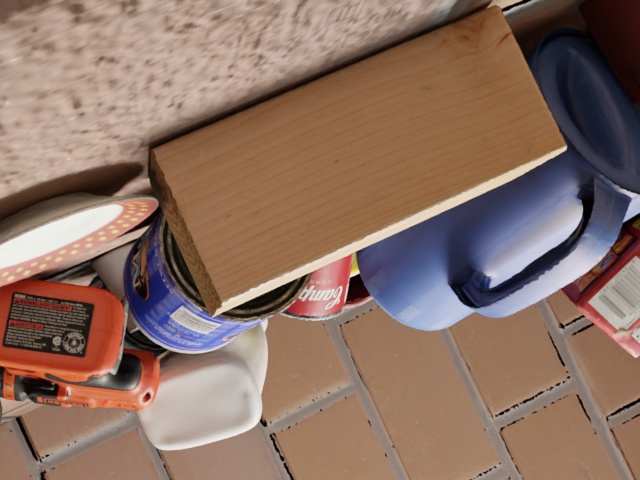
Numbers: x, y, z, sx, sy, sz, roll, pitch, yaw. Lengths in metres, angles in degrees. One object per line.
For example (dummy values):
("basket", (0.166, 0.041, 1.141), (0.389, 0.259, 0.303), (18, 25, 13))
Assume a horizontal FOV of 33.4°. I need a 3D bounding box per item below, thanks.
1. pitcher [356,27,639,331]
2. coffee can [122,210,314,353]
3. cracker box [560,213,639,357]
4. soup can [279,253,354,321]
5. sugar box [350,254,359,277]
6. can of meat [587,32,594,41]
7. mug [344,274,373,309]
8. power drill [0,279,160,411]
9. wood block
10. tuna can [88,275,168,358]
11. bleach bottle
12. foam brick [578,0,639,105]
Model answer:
("pitcher", (0.130, -0.022, 0.764), (0.148, 0.145, 0.243), (-22, 165, -43))
("coffee can", (-0.072, 0.017, 0.723), (0.102, 0.103, 0.140), (-23, 175, -23))
("cracker box", (0.244, -0.021, 0.810), (0.164, 0.072, 0.213), (-47, -167, 9))
("soup can", (-0.005, 0.001, 0.815), (0.068, 0.102, 0.068), (8, -156, -4))
("sugar box", (-0.049, 0.013, 0.884), (0.175, 0.093, 0.048), (-23, 175, -30))
("can of meat", (0.241, -0.146, 0.851), (0.084, 0.057, 0.102), (-27, 177, -6))
("mug", (0.013, -0.003, 0.997), (0.093, 0.081, 0.117), (-31, 133, -1))
("power drill", (-0.201, 0.074, 0.731), (0.184, 0.057, 0.188), (6, 163, -7))
("wood block", (0.016, -0.042, 0.599), (0.206, 0.091, 0.090), (-25, 177, -12))
("tuna can", (-0.151, 0.058, 0.887), (0.034, 0.086, 0.085), (-30, 173, 40))
("bleach bottle", (-0.085, 0.100, 0.945), (0.102, 0.068, 0.250), (-18, -169, 10))
("foam brick", (0.214, -0.136, 0.681), (0.051, 0.078, 0.053), (-27, 177, -31))
